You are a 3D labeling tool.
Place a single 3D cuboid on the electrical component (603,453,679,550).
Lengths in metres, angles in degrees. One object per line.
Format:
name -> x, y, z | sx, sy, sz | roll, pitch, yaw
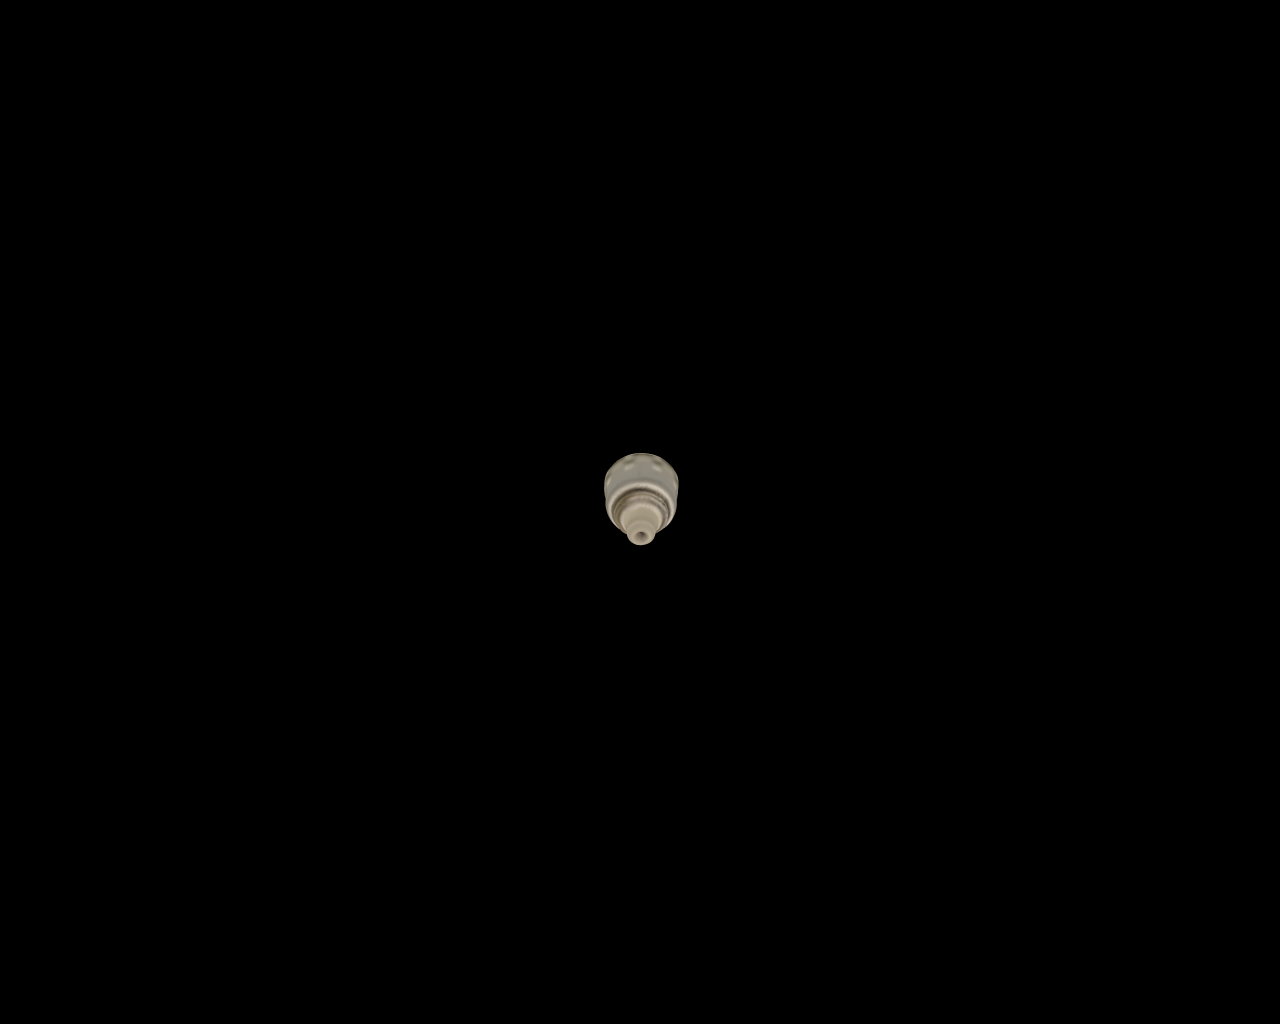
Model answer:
electrical component -> 0.001, -0.003, 0.650 | 0.048, 0.048, 0.062 | 0, 36, 0
